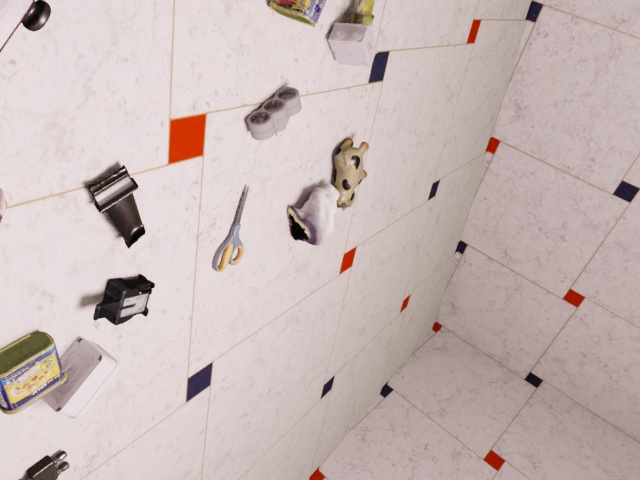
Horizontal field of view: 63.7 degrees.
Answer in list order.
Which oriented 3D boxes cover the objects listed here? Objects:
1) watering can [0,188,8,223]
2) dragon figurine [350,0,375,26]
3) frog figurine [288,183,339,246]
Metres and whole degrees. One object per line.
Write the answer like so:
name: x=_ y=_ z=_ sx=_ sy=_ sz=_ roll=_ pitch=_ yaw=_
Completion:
watering can: x=-0.479 y=0.014 z=0.520 sx=0.222 sy=0.105 sz=0.347 roll=30 pitch=95 yaw=-45
dragon figurine: x=0.115 y=-0.634 z=1.084 sx=0.246 sy=0.122 sz=0.403 roll=-47 pitch=154 yaw=-66
frog figurine: x=0.004 y=-0.067 z=1.334 sx=0.161 sy=0.124 sz=0.134 roll=-36 pitch=125 yaw=-24
